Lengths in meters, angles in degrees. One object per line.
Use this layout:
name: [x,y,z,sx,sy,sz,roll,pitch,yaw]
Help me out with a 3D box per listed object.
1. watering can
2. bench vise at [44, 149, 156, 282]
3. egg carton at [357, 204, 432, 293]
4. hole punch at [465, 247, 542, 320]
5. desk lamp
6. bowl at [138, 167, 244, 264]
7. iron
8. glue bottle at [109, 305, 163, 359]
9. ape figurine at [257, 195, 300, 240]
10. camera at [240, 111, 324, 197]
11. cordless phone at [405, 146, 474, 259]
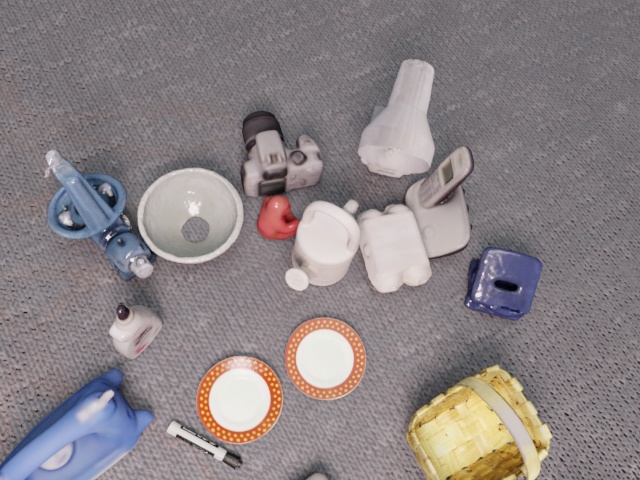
watering can: [0.010,0.004,0.891,0.101,0.194,0.173,13,68,-2]
bench vise: [-0.320,-0.042,0.852,0.207,0.219,0.121,28,68,4]
egg carton: [0.121,0.013,0.969,0.107,0.069,0.150,-12,71,-12]
hole punch: [0.308,0.074,0.958,0.108,0.091,0.101,14,68,-2]
desk lamp: [0.132,-0.189,0.971,0.118,0.213,0.203,15,68,-1]
bowl: [-0.208,-0.030,0.940,0.167,0.074,0.167,3,69,-6]
iron: [-0.360,0.285,0.762,0.259,0.141,0.118,-39,78,-19]
glue bottle: [-0.270,0.122,0.820,0.037,0.173,0.078,33,69,6]
ape figurine: [-0.070,-0.044,0.954,0.076,0.092,0.077,-24,74,-15]
camera: [-0.075,-0.160,0.994,0.143,0.101,0.137,-12,71,-12]
cordless phone: [0.211,-0.060,0.947,0.094,0.185,0.147,-7,70,-10]
